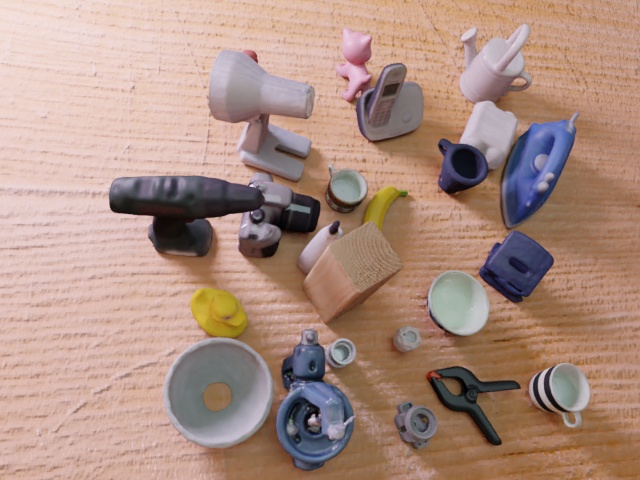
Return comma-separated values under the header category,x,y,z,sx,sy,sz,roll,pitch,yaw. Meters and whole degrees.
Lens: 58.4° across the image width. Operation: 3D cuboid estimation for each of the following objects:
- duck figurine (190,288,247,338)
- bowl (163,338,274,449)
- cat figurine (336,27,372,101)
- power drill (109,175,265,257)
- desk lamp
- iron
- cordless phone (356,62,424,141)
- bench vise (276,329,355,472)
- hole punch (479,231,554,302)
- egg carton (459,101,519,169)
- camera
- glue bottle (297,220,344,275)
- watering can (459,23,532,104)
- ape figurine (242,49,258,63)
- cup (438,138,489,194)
category,x,y,z,sx,sy,sz,roll,pitch,yaw
duck figurine,-0.165,0.114,0.947,0.104,0.086,0.078,36,65,1
bowl,-0.161,0.243,0.904,0.168,0.074,0.167,5,68,-13
cat figurine,0.080,-0.370,1.185,0.067,0.117,0.128,-9,72,-18
power drill,-0.215,-0.043,0.928,0.230,0.208,0.075,5,68,-13
desk lamp,-0.099,-0.226,1.028,0.203,0.213,0.118,19,65,-7
iron,0.464,-0.149,1.187,0.118,0.141,0.258,29,65,-2
cordless phone,0.155,-0.285,1.134,0.148,0.185,0.094,-20,75,-21
bench vise,-0.016,0.238,0.864,0.122,0.219,0.207,-17,74,-20
hole punch,0.383,0.053,1.114,0.108,0.091,0.101,36,65,1
egg carton,0.360,-0.224,1.229,0.107,0.069,0.150,28,65,-3
camera,-0.070,-0.044,1.026,0.137,0.100,0.143,11,67,-10
glue bottle,0.009,0.004,0.988,0.037,0.173,0.078,45,65,5
watering can,0.379,-0.386,1.228,0.173,0.194,0.101,12,66,-10
ape figurine,-0.142,-0.337,1.127,0.078,0.092,0.076,44,65,5
cup,0.269,-0.143,1.159,0.092,0.095,0.117,-40,83,-24
